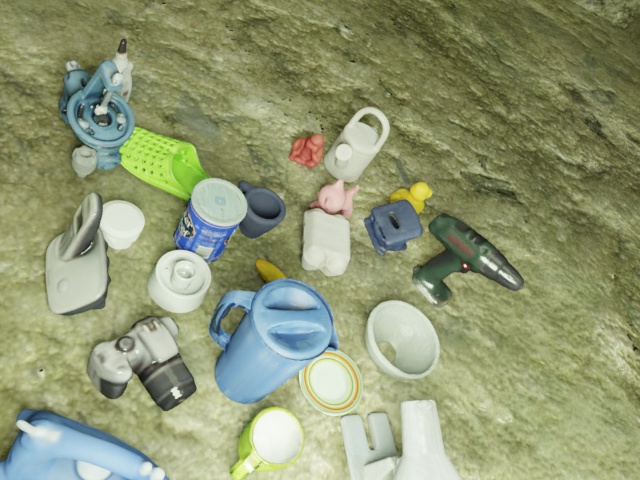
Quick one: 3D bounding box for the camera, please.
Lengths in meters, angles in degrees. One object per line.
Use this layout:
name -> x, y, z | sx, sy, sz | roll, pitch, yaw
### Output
camera -> -0.264, 0.200, 0.893 | 0.143, 0.100, 0.136 | -27, 74, -41

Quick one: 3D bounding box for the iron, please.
iron -> -0.295, 0.302, 0.772 | 0.259, 0.141, 0.118 | 23, 49, -14

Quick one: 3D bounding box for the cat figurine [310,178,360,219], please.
cat figurine -> 0.037, -0.093, 1.273 | 0.128, 0.117, 0.067 | -21, 70, -39

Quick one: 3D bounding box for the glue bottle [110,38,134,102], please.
glue bottle -> -0.405, -0.333, 1.146 | 0.037, 0.173, 0.078 | 43, 47, 4

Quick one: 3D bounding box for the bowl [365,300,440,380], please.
bowl -> 0.153, 0.210, 1.151 | 0.168, 0.074, 0.167 | 16, 51, -20

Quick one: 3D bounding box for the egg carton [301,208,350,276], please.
egg carton -> 0.011, 0.004, 1.219 | 0.107, 0.069, 0.150 | 15, 51, -21

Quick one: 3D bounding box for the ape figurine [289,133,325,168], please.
ape figurine -> -0.021, -0.216, 1.345 | 0.076, 0.092, 0.077 | -21, 70, -39

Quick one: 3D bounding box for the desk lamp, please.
desk lamp -> 0.134, 0.358, 0.938 | 0.118, 0.213, 0.203 | 4, 56, -28

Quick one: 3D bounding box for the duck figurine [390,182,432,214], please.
duck figurine -> 0.231, -0.110, 1.422 | 0.105, 0.086, 0.077 | -1, 58, -31

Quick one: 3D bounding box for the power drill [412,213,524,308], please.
power drill -> 0.306, 0.061, 1.259 | 0.229, 0.208, 0.076 | 49, 48, 9

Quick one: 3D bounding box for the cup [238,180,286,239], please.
cup -> -0.135, -0.056, 1.158 | 0.117, 0.094, 0.092 | 47, 47, 8

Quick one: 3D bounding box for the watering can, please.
watering can -> 0.092, -0.227, 1.351 | 0.101, 0.193, 0.173 | 27, 48, -11

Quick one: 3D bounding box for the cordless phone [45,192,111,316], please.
cordless phone -> -0.373, 0.023, 0.899 | 0.094, 0.184, 0.147 | -2, 59, -32

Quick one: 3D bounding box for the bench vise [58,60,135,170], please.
bench vise -> -0.423, -0.263, 1.053 | 0.207, 0.219, 0.122 | 44, 47, 4

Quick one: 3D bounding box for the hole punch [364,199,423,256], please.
hole punch -> 0.170, -0.032, 1.325 | 0.101, 0.091, 0.108 | -4, 60, -33
